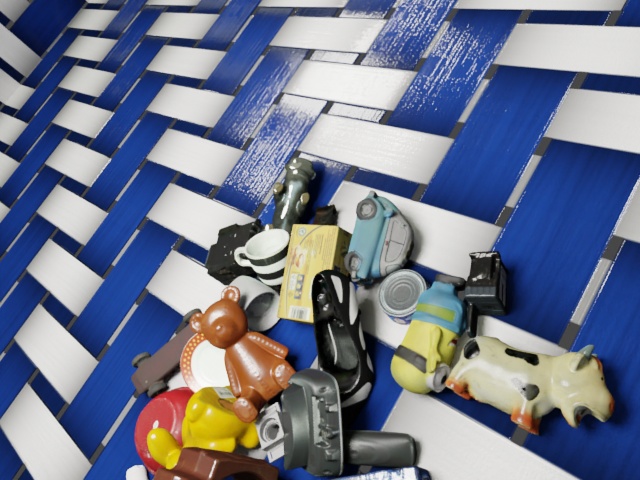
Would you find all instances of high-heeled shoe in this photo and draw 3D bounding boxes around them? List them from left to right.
[{"bbox_3d":[0.018,0.172,0.819,0.086,0.145,0.249,-6,61,30],"label":"high-heeled shoe"}]

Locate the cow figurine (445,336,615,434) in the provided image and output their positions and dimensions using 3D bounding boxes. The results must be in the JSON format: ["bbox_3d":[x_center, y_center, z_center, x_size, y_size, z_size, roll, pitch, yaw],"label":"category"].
[{"bbox_3d":[0.277,0.180,0.699,0.195,0.085,0.127,18,78,40],"label":"cow figurine"}]

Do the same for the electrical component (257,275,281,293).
[{"bbox_3d":[-0.077,0.067,1.032,0.094,0.021,0.063,16,70,38],"label":"electrical component"}]

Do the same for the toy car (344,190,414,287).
[{"bbox_3d":[0.106,0.003,0.908,0.103,0.109,0.161,10,75,17],"label":"toy car"}]

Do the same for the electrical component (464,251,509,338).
[{"bbox_3d":[0.242,0.082,0.785,0.048,0.074,0.119,-5,55,31],"label":"electrical component"}]

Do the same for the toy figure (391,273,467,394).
[{"bbox_3d":[0.166,0.139,0.795,0.089,0.082,0.180,0,66,48],"label":"toy figure"}]

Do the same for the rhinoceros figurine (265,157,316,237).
[{"bbox_3d":[-0.053,-0.072,1.057,0.073,0.112,0.190,12,81,5],"label":"rhinoceros figurine"}]

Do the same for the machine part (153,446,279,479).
[{"bbox_3d":[-0.150,0.398,0.740,0.087,0.200,0.201,-2,66,38],"label":"machine part"}]

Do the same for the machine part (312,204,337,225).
[{"bbox_3d":[-0.002,-0.003,1.020,0.084,0.039,0.139,-1,62,38],"label":"machine part"}]

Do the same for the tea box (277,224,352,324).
[{"bbox_3d":[-0.007,0.062,0.936,0.098,0.068,0.169,5,77,31],"label":"tea box"}]

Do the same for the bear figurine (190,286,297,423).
[{"bbox_3d":[-0.130,0.177,0.882,0.120,0.132,0.196,-36,89,-3],"label":"bear figurine"}]

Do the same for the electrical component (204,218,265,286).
[{"bbox_3d":[-0.170,0.026,1.082,0.134,0.058,0.115,-18,45,31],"label":"electrical component"}]

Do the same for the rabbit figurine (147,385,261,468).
[{"bbox_3d":[-0.192,0.335,0.865,0.122,0.162,0.173,34,100,29],"label":"rabbit figurine"}]

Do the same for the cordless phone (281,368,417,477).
[{"bbox_3d":[0.042,0.260,0.762,0.184,0.088,0.146,-2,91,12],"label":"cordless phone"}]

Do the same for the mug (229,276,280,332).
[{"bbox_3d":[-0.135,0.120,1.002,0.109,0.080,0.107,-48,38,-5],"label":"mug"}]

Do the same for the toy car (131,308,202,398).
[{"bbox_3d":[-0.279,0.220,1.041,0.202,0.053,0.089,-42,69,4],"label":"toy car"}]

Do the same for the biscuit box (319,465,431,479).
[{"bbox_3d":[0.053,0.356,0.737,0.203,0.062,0.059,-20,54,21],"label":"biscuit box"}]
